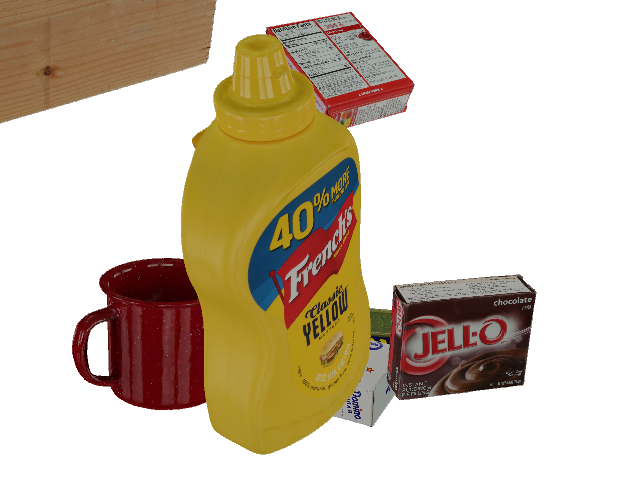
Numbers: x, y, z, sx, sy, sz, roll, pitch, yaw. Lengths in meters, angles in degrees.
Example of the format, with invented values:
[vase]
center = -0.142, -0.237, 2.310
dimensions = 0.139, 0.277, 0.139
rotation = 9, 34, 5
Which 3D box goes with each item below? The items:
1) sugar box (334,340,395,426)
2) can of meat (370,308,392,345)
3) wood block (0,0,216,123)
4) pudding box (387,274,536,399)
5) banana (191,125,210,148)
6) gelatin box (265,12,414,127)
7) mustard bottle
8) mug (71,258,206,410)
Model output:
[sugar box]
center = -0.015, 0.119, 1.027
dimensions = 0.176, 0.048, 0.093
rotation = 9, 25, 21
[can of meat]
center = 0.046, 0.127, 1.229
dimensions = 0.102, 0.084, 0.057
rotation = 6, 24, -12
[wood block]
center = -0.192, -0.174, 0.844
dimensions = 0.205, 0.091, 0.090
rotation = -24, 54, -36
[pudding box]
center = 0.113, 0.077, 0.865
dimensions = 0.113, 0.090, 0.039
rotation = -6, 28, -15
[banana]
center = -0.057, -0.129, 1.301
dimensions = 0.198, 0.037, 0.069
rotation = 7, 39, 17
[gelatin box]
center = 0.011, -0.120, 0.753
dimensions = 0.073, 0.089, 0.030
rotation = -18, -34, -28
[mustard bottle]
center = -0.018, -0.001, 0.473
dimensions = 0.058, 0.192, 0.096
rotation = 23, 45, 32
[mug]
center = -0.115, 0.067, 0.734
dimensions = 0.117, 0.081, 0.093
rotation = -12, 23, -39
